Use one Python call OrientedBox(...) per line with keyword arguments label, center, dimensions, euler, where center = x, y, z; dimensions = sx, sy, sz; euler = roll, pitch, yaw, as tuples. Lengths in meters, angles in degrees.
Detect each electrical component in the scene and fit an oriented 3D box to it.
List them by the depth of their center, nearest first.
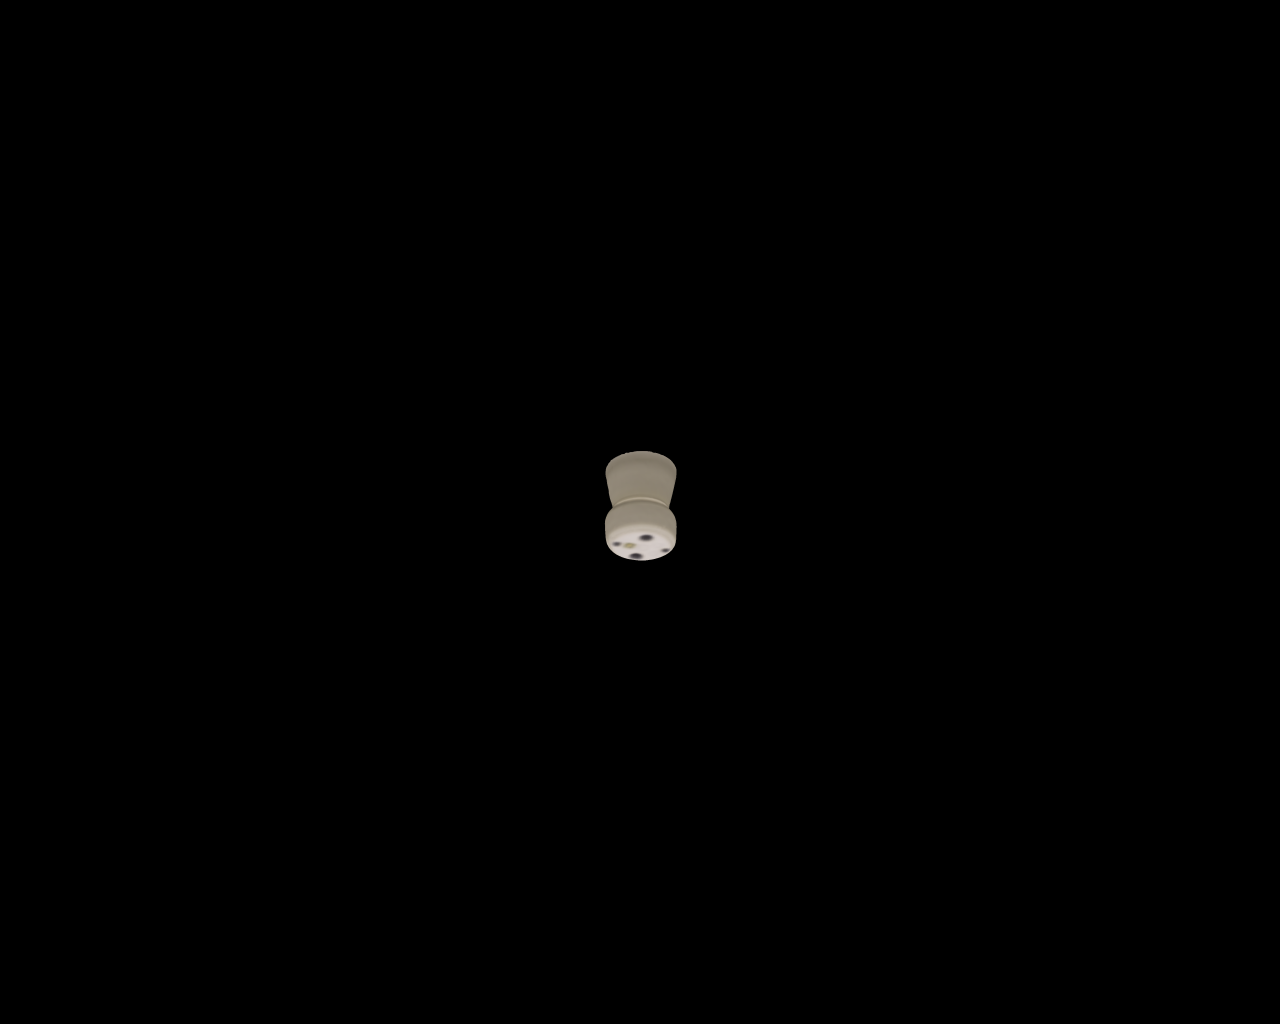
OrientedBox(label="electrical component", center=(0.001, -0.003, 0.650), dimensions=(0.045, 0.055, 0.044), euler=(0, -30, 0))
